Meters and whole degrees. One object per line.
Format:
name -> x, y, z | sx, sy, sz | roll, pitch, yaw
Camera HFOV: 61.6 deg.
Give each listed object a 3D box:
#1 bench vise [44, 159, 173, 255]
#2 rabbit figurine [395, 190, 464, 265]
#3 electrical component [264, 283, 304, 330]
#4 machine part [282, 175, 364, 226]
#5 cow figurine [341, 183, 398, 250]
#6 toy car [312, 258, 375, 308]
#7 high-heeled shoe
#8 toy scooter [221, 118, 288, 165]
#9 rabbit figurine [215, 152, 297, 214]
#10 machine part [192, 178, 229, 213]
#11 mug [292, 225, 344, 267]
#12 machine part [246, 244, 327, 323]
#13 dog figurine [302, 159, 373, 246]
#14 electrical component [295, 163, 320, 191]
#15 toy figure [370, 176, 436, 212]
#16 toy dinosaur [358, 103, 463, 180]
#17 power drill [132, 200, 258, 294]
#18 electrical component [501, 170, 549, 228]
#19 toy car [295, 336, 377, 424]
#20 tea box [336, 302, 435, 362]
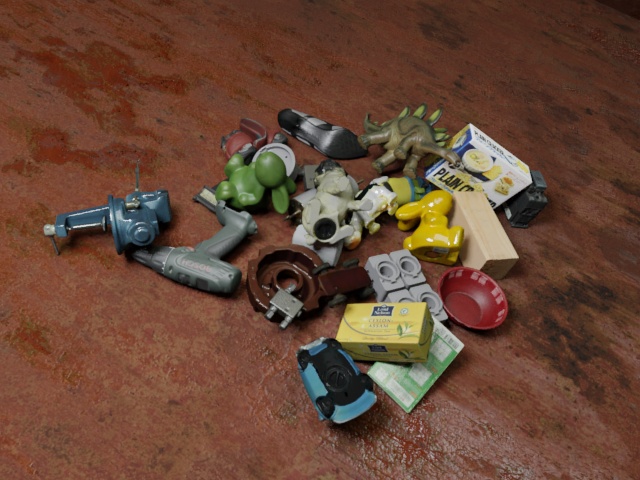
bench vise -> -0.422, -0.047, 1.083 | 0.241, 0.128, 0.224 | -10, 38, -17
rabbit figurine -> 0.262, -0.039, 1.272 | 0.163, 0.121, 0.173 | 6, 68, 18
electrical component -> -0.064, 0.127, 1.043 | 0.063, 0.021, 0.094 | 32, 54, 9
machine part -> 0.010, -0.093, 1.274 | 0.243, 0.079, 0.079 | -29, 64, -31
cow figurine -> 0.097, -0.059, 1.251 | 0.167, 0.068, 0.098 | -44, 62, -9
toy car -> 0.047, 0.087, 1.102 | 0.202, 0.053, 0.089 | -7, 70, -60
high-heeled shoe -> 0.004, -0.286, 1.453 | 0.248, 0.086, 0.145 | 20, 14, -23
toy scooter -> -0.184, -0.253, 1.353 | 0.135, 0.075, 0.184 | 42, 51, 18
rabbit figurine -> -0.128, -0.123, 1.180 | 0.159, 0.170, 0.121 | 37, 53, -20
machine part -> -0.226, -0.118, 1.257 | 0.084, 0.039, 0.139 | 27, 52, 18
mug -> -0.002, -0.004, 1.196 | 0.107, 0.080, 0.109 | 15, 57, 7
machine part -> -0.070, 0.089, 1.117 | 0.179, 0.056, 0.179 | 7, 53, -10
dog figurine -> 0.009, -0.084, 1.173 | 0.172, 0.121, 0.191 | -38, 26, 0
electrical component -> -0.015, -0.158, 1.344 | 0.102, 0.045, 0.078 | -11, 84, -19
toy figure -> 0.205, -0.117, 1.343 | 0.180, 0.082, 0.089 | -2, 50, -19
toy dinosaur -> 0.205, -0.261, 1.363 | 0.198, 0.104, 0.472 | -36, 34, -14
power drill -> -0.244, 0.007, 1.122 | 0.232, 0.085, 0.207 | 23, 45, 15
electrical component -> 0.530, -0.114, 1.391 | 0.058, 0.134, 0.115 | 4, 52, -15
toy car -> 0.018, 0.262, 0.970 | 0.109, 0.102, 0.162 | -23, 57, -29
tea box -> 0.126, 0.177, 1.037 | 0.170, 0.068, 0.098 | -7, 42, 28
